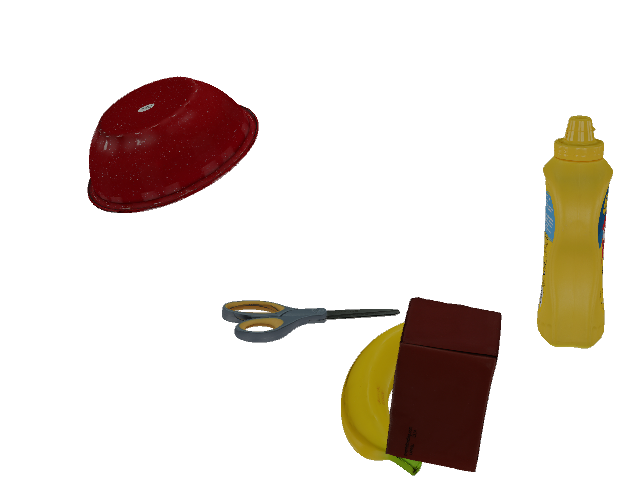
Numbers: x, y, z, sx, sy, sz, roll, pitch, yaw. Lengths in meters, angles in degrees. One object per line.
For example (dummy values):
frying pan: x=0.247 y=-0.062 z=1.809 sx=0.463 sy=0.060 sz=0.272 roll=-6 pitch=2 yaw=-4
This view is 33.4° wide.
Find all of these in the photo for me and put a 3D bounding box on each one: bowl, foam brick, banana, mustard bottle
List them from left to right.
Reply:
bowl: x=-0.137 y=-0.093 z=0.912 sx=0.162 sy=0.055 sz=0.162 roll=-17 pitch=33 yaw=11
banana: x=0.054 y=0.117 z=0.859 sx=0.069 sy=0.037 sz=0.197 roll=20 pitch=32 yaw=0
foam brick: x=0.068 y=0.079 z=0.592 sx=0.053 sy=0.078 sz=0.051 roll=10 pitch=29 yaw=8
mustard bottle: x=0.218 y=-0.011 z=0.916 sx=0.058 sy=0.192 sz=0.096 roll=2 pitch=18 yaw=13

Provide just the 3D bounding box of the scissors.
scissors: x=-0.011 y=0.091 z=1.186 sx=0.202 sy=0.016 sz=0.096 roll=4 pitch=21 yaw=1
